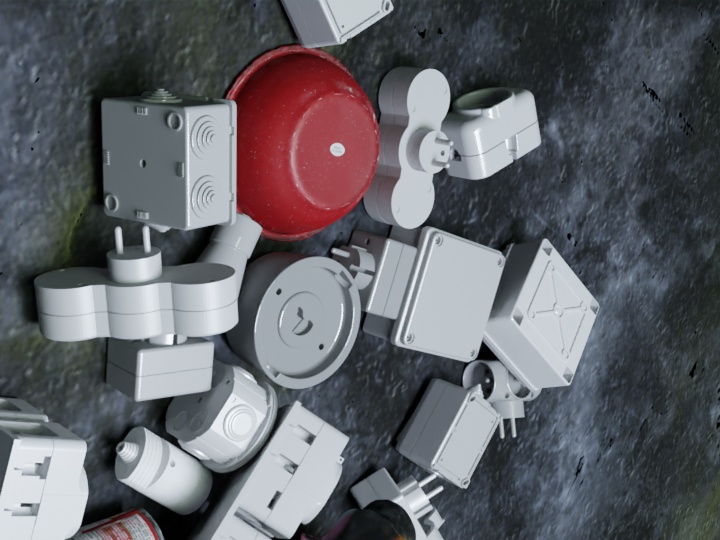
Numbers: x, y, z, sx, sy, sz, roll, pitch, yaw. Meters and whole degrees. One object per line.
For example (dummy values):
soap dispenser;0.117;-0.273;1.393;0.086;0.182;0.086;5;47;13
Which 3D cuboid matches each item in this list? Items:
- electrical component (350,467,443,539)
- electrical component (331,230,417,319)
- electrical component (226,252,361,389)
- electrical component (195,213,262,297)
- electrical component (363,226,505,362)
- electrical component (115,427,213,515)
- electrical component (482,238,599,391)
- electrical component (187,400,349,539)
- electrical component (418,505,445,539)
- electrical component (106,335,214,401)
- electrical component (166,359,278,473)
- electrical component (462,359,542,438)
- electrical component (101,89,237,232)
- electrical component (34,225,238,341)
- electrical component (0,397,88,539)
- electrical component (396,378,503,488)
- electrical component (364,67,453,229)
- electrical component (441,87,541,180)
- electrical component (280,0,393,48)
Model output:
electrical component;0.042;0.218;1.009;0.077;0.047;0.065;-31;124;-7
electrical component;0.000;0.000;0.927;0.077;0.047;0.065;17;90;-43
electrical component;-0.059;0.036;0.874;0.108;0.060;0.108;-13;110;-40
electrical component;-0.103;-0.013;0.835;0.044;0.044;0.065;35;73;-42
electrical component;0.069;0.021;0.989;0.109;0.056;0.108;16;90;-43
electrical component;-0.157;0.153;0.829;0.081;0.043;0.043;43;72;-40
electrical component;0.174;0.044;1.061;0.108;0.056;0.108;47;53;-26
electrical component;-0.086;0.202;0.843;0.060;0.105;0.186;35;70;-8
electrical component;0.053;0.273;1.044;0.078;0.058;0.057;-44;124;-26
electrical component;-0.149;0.052;0.806;0.066;0.047;0.076;-4;104;-42
electrical component;-0.108;0.113;0.839;0.051;0.080;0.080;41;73;-35
electrical component;0.147;0.130;1.089;0.077;0.044;0.079;4;78;-43
electrical component;-0.135;-0.076;0.750;0.048;0.100;0.099;-17;113;-53
electrical component;-0.156;0.005;0.746;0.138;0.052;0.073;-2;107;-2
electrical component;-0.246;0.187;0.714;0.060;0.105;0.186;13;93;-43
electrical component;0.086;0.150;1.037;0.062;0.061;0.096;40;74;-41
electrical component;0.052;-0.104;0.927;0.052;0.074;0.138;2;100;-43
electrical component;0.119;-0.131;0.995;0.095;0.054;0.059;-32;121;-32
electrical component;-0.030;-0.228;0.833;0.062;0.061;0.096;-39;117;-28
